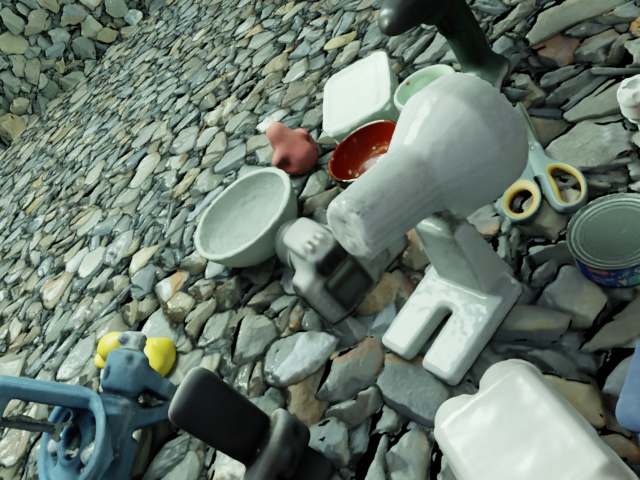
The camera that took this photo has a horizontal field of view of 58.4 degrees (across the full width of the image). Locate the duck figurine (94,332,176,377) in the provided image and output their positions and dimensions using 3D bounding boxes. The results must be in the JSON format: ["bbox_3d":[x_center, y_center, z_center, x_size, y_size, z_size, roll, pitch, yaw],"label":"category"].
[{"bbox_3d":[-0.258,0.156,0.781,0.104,0.086,0.077,-27,39,18],"label":"duck figurine"}]

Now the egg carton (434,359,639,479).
[{"bbox_3d":[0.154,0.165,0.428,0.107,0.070,0.150,-39,37,3],"label":"egg carton"}]

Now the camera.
[{"bbox_3d":[0.006,0.002,0.691,0.143,0.101,0.136,-48,38,-8],"label":"camera"}]

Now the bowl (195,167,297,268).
[{"bbox_3d":[-0.092,-0.020,0.821,0.167,0.075,0.167,-23,41,22],"label":"bowl"}]

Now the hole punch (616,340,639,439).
[{"bbox_3d":[0.259,0.104,0.379,0.108,0.091,0.101,-3,51,39],"label":"hole punch"}]

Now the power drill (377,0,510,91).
[{"bbox_3d":[0.167,-0.272,0.735,0.075,0.209,0.230,-1,53,40],"label":"power drill"}]

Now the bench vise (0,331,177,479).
[{"bbox_3d":[-0.287,0.191,0.660,0.121,0.220,0.207,-20,42,26],"label":"bench vise"}]

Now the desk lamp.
[{"bbox_3d":[0.107,-0.011,0.523,0.117,0.214,0.203,21,68,49],"label":"desk lamp"}]

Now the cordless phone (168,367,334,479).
[{"bbox_3d":[-0.084,0.203,0.501,0.093,0.186,0.148,-3,51,39],"label":"cordless phone"}]

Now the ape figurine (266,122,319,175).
[{"bbox_3d":[-0.049,-0.149,0.897,0.078,0.092,0.076,-42,37,-1],"label":"ape figurine"}]
